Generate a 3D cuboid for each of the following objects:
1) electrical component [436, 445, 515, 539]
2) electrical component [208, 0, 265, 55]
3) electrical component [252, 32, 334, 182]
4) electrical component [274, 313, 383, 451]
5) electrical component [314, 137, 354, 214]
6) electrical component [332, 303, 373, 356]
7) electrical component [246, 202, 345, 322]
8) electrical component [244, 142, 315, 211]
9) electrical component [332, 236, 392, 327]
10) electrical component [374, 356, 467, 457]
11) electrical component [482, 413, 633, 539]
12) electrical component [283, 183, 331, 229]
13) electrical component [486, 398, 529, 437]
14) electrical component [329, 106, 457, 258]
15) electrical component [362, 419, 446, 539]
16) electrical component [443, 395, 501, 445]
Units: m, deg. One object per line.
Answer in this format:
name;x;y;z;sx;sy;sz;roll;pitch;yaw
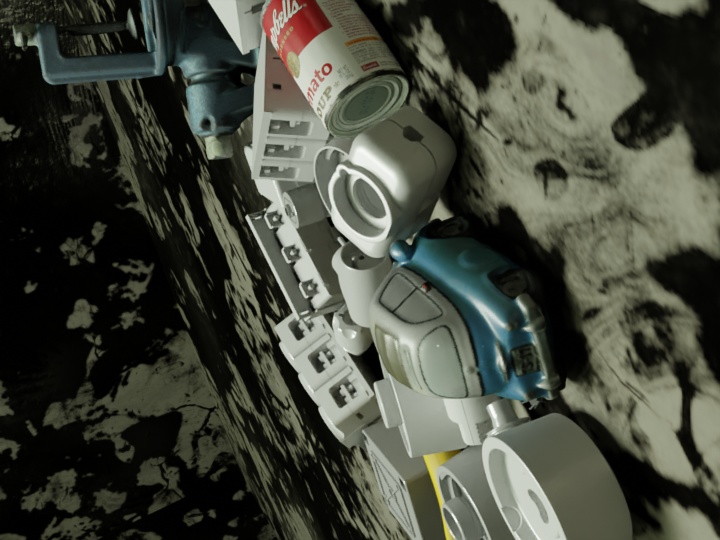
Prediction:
electrical component;0.104;0.202;0.904;0.108;0.060;0.108;58;164;28
electrical component;-0.104;-0.267;0.888;0.150;0.062;0.089;58;164;29
electrical component;-0.052;-0.138;0.875;0.150;0.062;0.089;122;149;-73
electrical component;-0.026;0.116;1.173;0.150;0.062;0.089;55;-176;37
electrical component;0.011;-0.069;0.844;0.099;0.064;0.099;41;150;30
electrical component;-0.005;0.065;1.109;0.043;0.043;0.062;56;164;33
electrical component;-0.053;-0.018;1.099;0.121;0.079;0.063;62;143;13
electrical component;-0.069;-0.105;1.026;0.096;0.062;0.061;35;147;63
electrical component;0.000;0.000;0.983;0.079;0.044;0.077;53;161;40
electrical component;0.046;0.106;0.910;0.108;0.060;0.108;164;90;-87
electrical component;0.134;0.146;0.706;0.108;0.060;0.108;58;164;28
electrical component;-0.036;-0.063;0.964;0.044;0.065;0.044;160;90;-74
electrical component;0.113;0.125;0.786;0.048;0.048;0.062;105;145;-68
electrical component;0.019;-0.057;0.735;0.054;0.059;0.095;41;143;16
electrical component;0.057;0.218;1.106;0.109;0.056;0.108;43;153;57
electrical component;0.087;0.099;0.834;0.043;0.043;0.081;38;149;61
